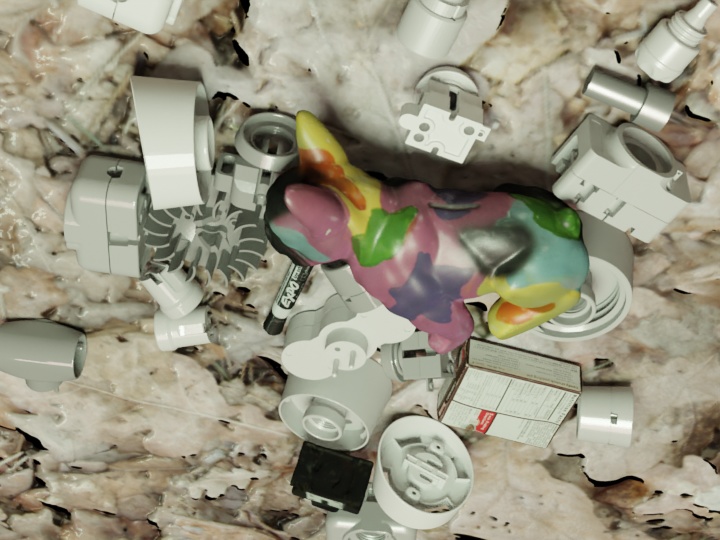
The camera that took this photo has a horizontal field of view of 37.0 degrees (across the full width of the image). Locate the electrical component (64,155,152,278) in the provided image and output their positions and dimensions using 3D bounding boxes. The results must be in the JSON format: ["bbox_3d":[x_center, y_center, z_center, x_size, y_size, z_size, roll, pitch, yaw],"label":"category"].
[{"bbox_3d":[-0.204,-0.044,0.877,0.059,0.053,0.095,8,133,0],"label":"electrical component"}]

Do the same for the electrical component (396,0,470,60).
[{"bbox_3d":[0.054,-0.179,0.724,0.040,0.040,0.078,19,132,-10],"label":"electrical component"}]

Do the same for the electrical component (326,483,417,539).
[{"bbox_3d":[0.013,0.264,1.132,0.095,0.059,0.053,4,133,4],"label":"electrical component"}]

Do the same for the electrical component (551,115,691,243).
[{"bbox_3d":[0.196,-0.070,0.799,0.089,0.050,0.055,25,131,-15],"label":"electrical component"}]

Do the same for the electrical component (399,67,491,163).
[{"bbox_3d":[0.061,-0.114,0.773,0.066,0.055,0.048,18,132,-10],"label":"electrical component"}]

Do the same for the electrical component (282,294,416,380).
[{"bbox_3d":[-0.011,0.062,0.936,0.138,0.073,0.052,-28,123,30],"label":"electrical component"}]

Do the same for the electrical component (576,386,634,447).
[{"bbox_3d":[0.224,0.133,0.985,0.047,0.055,0.055,4,133,9],"label":"electrical component"}]

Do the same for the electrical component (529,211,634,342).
[{"bbox_3d":[0.170,0.012,0.873,0.108,0.060,0.108,4,133,4],"label":"electrical component"}]

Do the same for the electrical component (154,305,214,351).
[{"bbox_3d":[-0.158,0.051,0.970,0.046,0.040,0.040,-7,132,6],"label":"electrical component"}]

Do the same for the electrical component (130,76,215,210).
[{"bbox_3d":[-0.142,-0.094,0.795,0.064,0.099,0.099,-1,133,0],"label":"electrical component"}]

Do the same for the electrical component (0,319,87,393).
[{"bbox_3d":[-0.301,0.089,1.021,0.077,0.044,0.079,7,133,1],"label":"electrical component"}]

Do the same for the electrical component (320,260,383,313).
[{"bbox_3d":[0.000,0.000,0.890,0.055,0.055,0.047,-22,123,25],"label":"electrical component"}]

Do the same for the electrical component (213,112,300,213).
[{"bbox_3d":[-0.069,-0.082,0.820,0.078,0.058,0.057,12,136,-4],"label":"electrical component"}]

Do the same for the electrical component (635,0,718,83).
[{"bbox_3d":[0.216,-0.158,0.726,0.035,0.035,0.061,26,129,-16],"label":"electrical component"}]

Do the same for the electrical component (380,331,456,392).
[{"bbox_3d":[0.051,0.075,0.954,0.055,0.066,0.048,-7,171,25],"label":"electrical component"}]

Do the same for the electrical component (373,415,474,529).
[{"bbox_3d":[0.060,0.197,1.039,0.099,0.099,0.064,12,139,-3],"label":"electrical component"}]

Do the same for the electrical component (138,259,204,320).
[{"bbox_3d":[-0.165,0.014,0.936,0.040,0.040,0.046,-22,122,25],"label":"electrical component"}]

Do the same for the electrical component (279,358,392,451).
[{"bbox_3d":[-0.025,0.125,1.020,0.099,0.064,0.099,14,141,11],"label":"electrical component"}]

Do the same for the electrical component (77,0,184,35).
[{"bbox_3d":[-0.137,-0.199,0.693,0.059,0.095,0.053,22,132,-12],"label":"electrical component"}]
